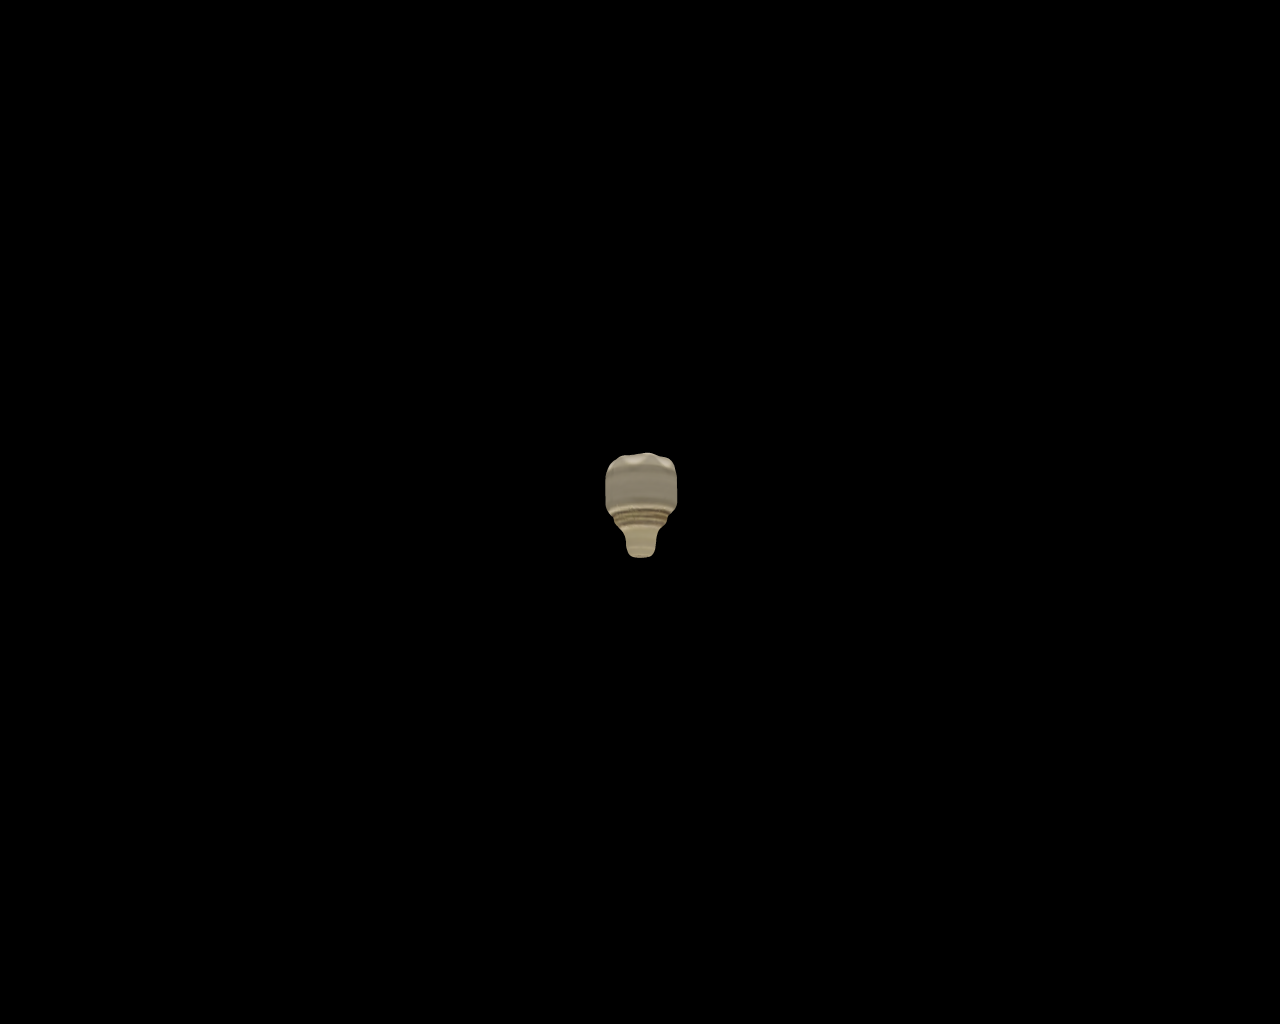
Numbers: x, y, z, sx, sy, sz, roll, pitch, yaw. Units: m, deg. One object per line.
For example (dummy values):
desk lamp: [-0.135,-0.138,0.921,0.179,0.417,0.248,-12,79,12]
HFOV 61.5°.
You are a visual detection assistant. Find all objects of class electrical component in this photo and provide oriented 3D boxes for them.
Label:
electrical component: [0.001,-0.003,0.650,0.043,0.062,0.043,0,-11,0]
